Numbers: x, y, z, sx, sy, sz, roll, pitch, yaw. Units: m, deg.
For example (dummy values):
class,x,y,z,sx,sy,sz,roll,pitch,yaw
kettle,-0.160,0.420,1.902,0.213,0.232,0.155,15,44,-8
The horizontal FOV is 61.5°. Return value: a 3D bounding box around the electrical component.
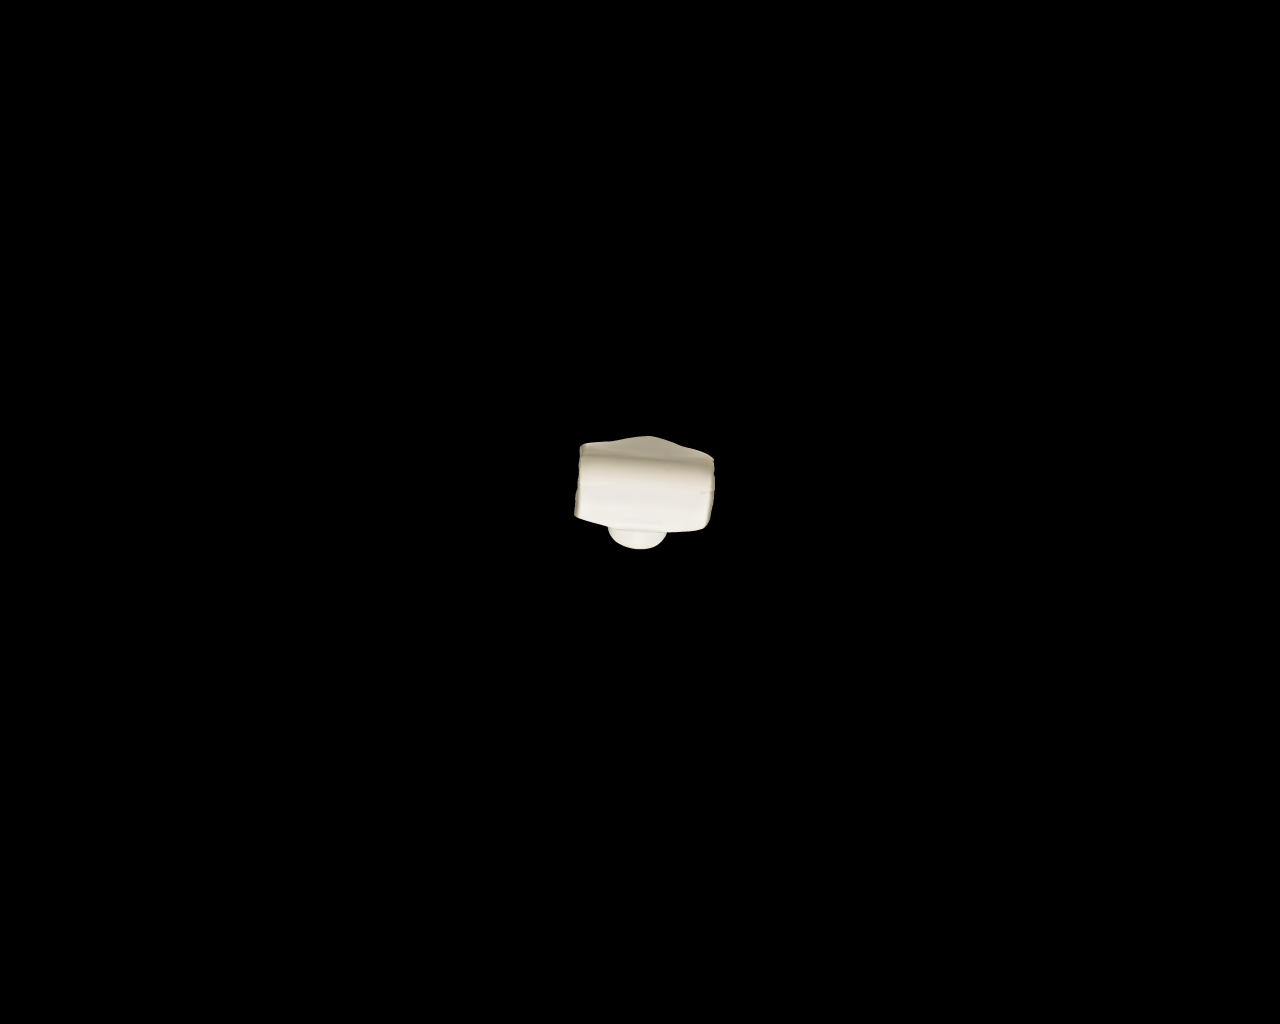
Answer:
class,x,y,z,sx,sy,sz,roll,pitch,yaw
electrical component,0.001,-0.003,0.650,0.077,0.079,0.043,4,44,-4
